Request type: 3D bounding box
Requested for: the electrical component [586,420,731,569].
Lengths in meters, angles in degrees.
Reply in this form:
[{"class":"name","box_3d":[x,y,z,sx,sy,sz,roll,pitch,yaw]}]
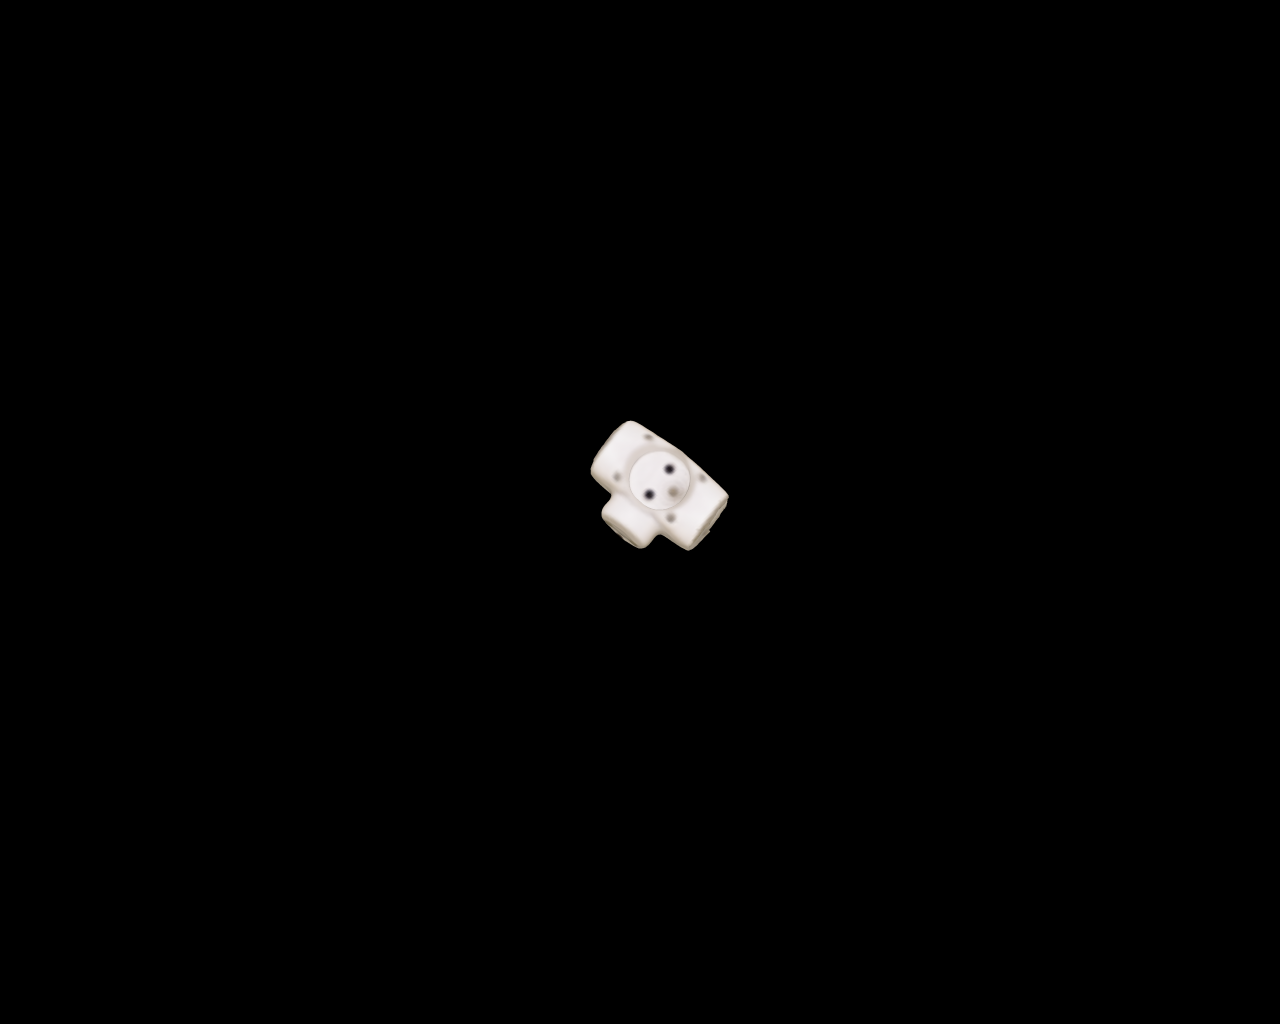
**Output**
[{"class":"electrical component","box_3d":[0.001,-0.003,0.650,0.077,0.079,0.044,38,-9,7]}]
